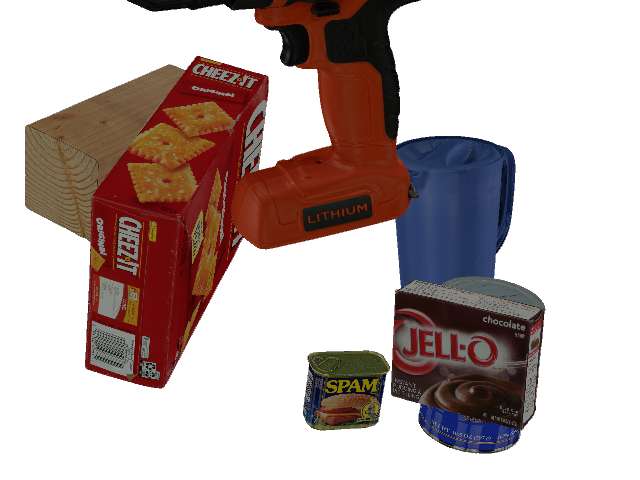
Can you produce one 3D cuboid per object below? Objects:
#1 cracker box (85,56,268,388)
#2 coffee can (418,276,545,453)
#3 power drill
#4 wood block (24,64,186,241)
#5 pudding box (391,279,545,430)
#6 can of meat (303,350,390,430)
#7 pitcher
[{"bbox_3d":[-0.105,-0.018,0.817,0.072,0.164,0.213,16,38,6],"label":"cracker box"},{"bbox_3d":[0.154,0.119,1.034,0.103,0.140,0.103,5,22,-2],"label":"coffee can"},{"bbox_3d":[-0.014,-0.089,0.573,0.184,0.188,0.057,-12,37,-18],"label":"power drill"},{"bbox_3d":[-0.183,-0.092,1.048,0.090,0.091,0.205,26,36,22],"label":"wood block"},{"bbox_3d":[0.111,0.085,0.817,0.114,0.090,0.039,10,22,26],"label":"pudding box"},{"bbox_3d":[0.031,0.190,1.353,0.102,0.084,0.057,0,23,-17],"label":"can of meat"},{"bbox_3d":[0.162,-0.001,1.298,0.149,0.243,0.145,0,23,8],"label":"pitcher"}]
